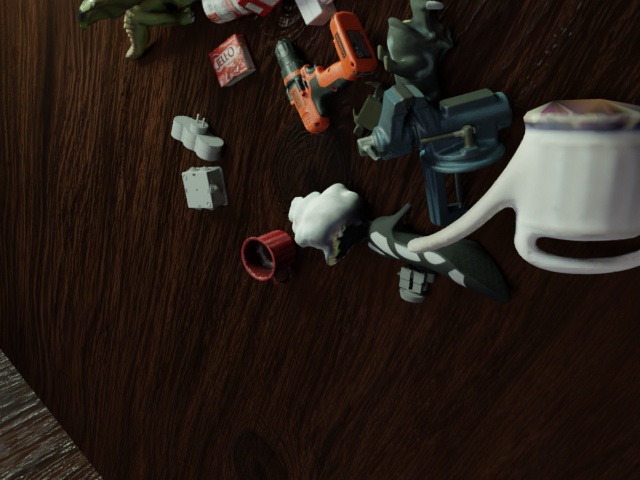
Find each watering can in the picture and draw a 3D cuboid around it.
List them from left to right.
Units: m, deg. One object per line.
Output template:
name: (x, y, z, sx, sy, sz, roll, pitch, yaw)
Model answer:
watering can: (0.291, -0.066, 0.661, 0.347, 0.105, 0.222, 2, 102, 8)

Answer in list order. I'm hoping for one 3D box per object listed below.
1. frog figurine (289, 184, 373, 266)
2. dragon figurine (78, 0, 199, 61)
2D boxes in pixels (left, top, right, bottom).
frog figurine: (0.003, -0.047, 0.943, 0.161, 0.121, 0.137, 41, 94, 31)
dragon figurine: (-0.369, -0.463, 1.013, 0.404, 0.246, 0.122, -33, 90, 39)
